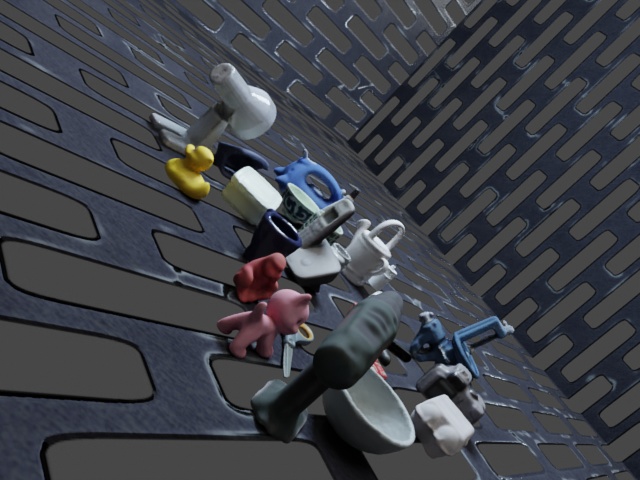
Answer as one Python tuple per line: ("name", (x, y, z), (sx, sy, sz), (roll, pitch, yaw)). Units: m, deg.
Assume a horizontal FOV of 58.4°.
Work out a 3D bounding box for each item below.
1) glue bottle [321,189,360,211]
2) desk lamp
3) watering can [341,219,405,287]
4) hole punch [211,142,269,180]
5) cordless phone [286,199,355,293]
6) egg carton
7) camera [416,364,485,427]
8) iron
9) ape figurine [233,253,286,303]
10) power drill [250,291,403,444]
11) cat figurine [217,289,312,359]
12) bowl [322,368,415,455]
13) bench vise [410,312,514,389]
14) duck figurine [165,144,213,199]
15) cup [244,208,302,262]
("glue bottle", (0.043, -0.071, 1.517), (0.078, 0.173, 0.037), (50, 15, 21))
("desk lamp", (-0.224, -0.276, 1.265), (0.117, 0.213, 0.204), (53, 16, 29))
("watering can", (0.134, 0.015, 1.487), (0.172, 0.194, 0.101), (51, 16, 24))
("hole punch", (-0.193, -0.193, 1.367), (0.109, 0.091, 0.101), (27, 23, -51))
("cordless phone", (0.011, 0.004, 1.195), (0.094, 0.185, 0.147), (31, 20, -43))
("egg carton", (0.226, 0.349, 1.069), (0.107, 0.069, 0.151), (51, 15, 22))
("camera", (0.301, 0.329, 1.267), (0.143, 0.100, 0.137), (48, 15, 11))
("iron", (-0.006, -0.134, 1.621), (0.259, 0.141, 0.118), (39, 15, -23))
("ape figurine", (-0.094, 0.057, 0.945), (0.078, 0.092, 0.076), (37, 16, -28))
("power drill", (0.016, 0.157, 0.739), (0.075, 0.208, 0.230), (46, 14, 5))
("cat figurine", (-0.066, 0.109, 0.826), (0.067, 0.117, 0.128), (51, 16, 25))
("bowl", (0.058, 0.256, 0.852), (0.168, 0.074, 0.167), (42, 15, -13))
("bench vise", (0.337, 0.243, 1.368), (0.208, 0.219, 0.121), (41, 15, -14))
("duck figurine", (-0.238, -0.137, 1.099), (0.104, 0.086, 0.078), (50, 15, 20))
("cup", (-0.100, 0.000, 1.081), (0.092, 0.095, 0.117), (31, 19, -43))
